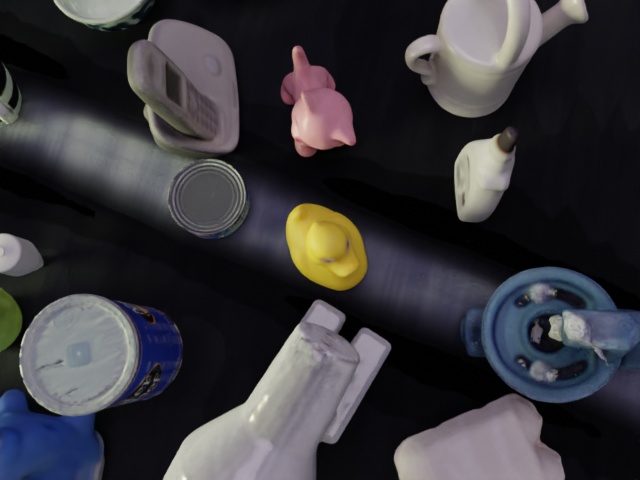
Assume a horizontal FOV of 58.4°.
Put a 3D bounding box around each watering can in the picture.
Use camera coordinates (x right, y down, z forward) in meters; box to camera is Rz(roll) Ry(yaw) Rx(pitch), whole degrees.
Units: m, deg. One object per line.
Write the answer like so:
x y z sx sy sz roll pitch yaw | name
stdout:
0.174 -0.211 0.571 0.173 0.194 0.101 -35 80 -4 | watering can

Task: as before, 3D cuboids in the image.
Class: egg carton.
0.154 0.221 0.554 0.150 0.069 0.107 -24 79 -2 | egg carton

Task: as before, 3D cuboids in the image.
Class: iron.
-0.294 0.277 0.526 0.118 0.141 0.258 8 80 4 | iron

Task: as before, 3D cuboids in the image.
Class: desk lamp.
-0.025 0.150 0.502 0.118 0.213 0.203 30 82 8 | desk lamp

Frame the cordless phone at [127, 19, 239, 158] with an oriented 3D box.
-0.144 -0.173 0.582 0.094 0.185 0.147 -8 79 1 | cordless phone

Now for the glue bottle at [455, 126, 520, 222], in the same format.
0.164 -0.071 0.556 0.037 0.173 0.078 0 79 3 | glue bottle

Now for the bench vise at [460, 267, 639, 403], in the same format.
0.243 0.072 0.502 0.207 0.220 0.121 -15 79 0 | bench vise

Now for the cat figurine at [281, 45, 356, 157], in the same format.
-0.004 -0.143 0.605 0.067 0.118 0.128 -18 79 -1 | cat figurine

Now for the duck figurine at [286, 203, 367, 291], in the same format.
0.005 0.002 0.593 0.077 0.086 0.104 -39 80 -5 | duck figurine
